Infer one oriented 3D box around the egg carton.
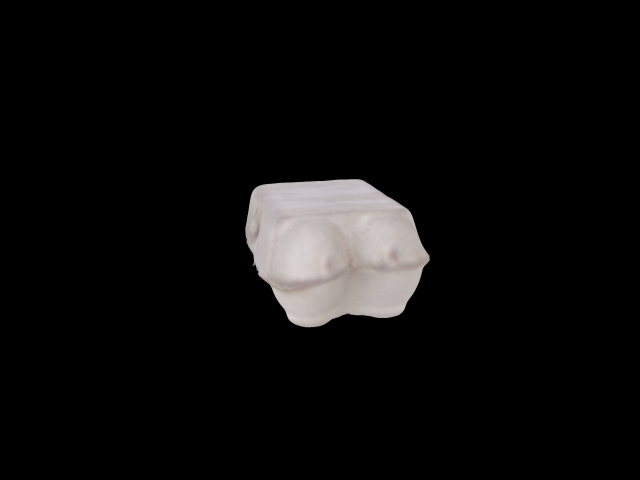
[{"bbox_3d":[0.004,0.001,0.400,0.107,0.069,0.150,-5,19,-14],"label":"egg carton"}]
